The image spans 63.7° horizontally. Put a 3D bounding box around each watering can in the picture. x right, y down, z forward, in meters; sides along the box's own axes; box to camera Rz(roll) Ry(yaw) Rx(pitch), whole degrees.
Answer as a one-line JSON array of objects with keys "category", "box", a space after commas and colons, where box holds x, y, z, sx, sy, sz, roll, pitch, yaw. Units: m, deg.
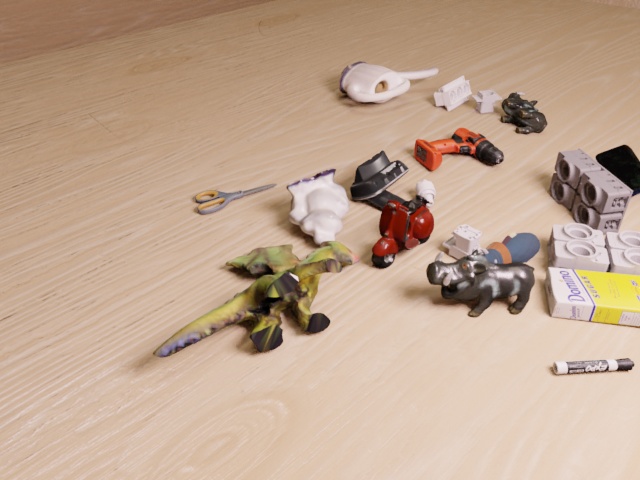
[{"category": "watering can", "box": [0.211, -0.529, 1.705, 0.352, 0.101, 0.227, -29, 44, -31]}]

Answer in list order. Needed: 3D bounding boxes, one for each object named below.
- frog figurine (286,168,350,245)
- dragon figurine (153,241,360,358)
[{"category": "frog figurine", "box": [0.003, -0.056, 1.108, 0.138, 0.120, 0.161, -12, 72, -26]}, {"category": "dragon figurine", "box": [-0.103, 0.081, 0.934, 0.412, 0.120, 0.245, -14, 21, -18]}]
